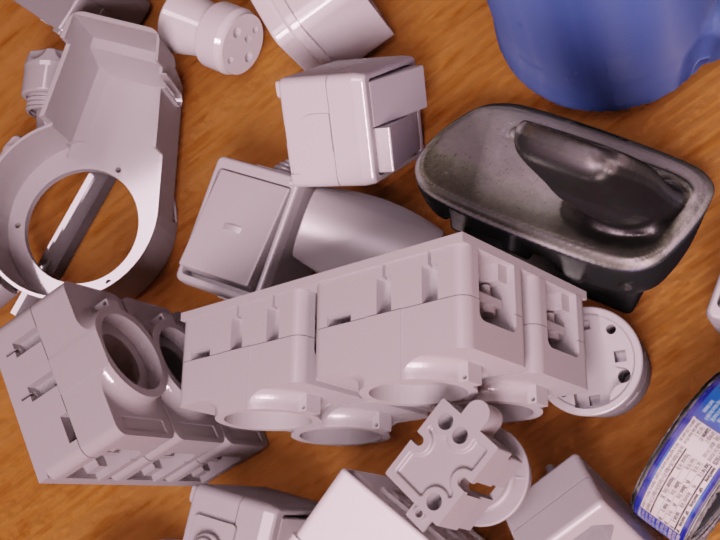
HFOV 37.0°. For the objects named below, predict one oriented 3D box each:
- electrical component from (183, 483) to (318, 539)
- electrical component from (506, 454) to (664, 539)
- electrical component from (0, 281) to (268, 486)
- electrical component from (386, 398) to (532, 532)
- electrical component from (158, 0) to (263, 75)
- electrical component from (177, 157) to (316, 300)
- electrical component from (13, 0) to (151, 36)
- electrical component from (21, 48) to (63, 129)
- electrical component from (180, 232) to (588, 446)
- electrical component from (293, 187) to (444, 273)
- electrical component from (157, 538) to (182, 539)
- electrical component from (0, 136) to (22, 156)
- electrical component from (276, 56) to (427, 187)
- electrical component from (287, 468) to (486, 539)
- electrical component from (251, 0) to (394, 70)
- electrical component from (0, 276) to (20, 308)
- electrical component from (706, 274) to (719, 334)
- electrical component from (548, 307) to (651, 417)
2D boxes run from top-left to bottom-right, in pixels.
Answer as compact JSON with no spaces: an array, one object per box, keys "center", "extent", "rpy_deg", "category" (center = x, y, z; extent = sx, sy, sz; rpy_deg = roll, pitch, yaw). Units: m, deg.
[{"center":[-0.057,0.154,0.588],"extent":[0.061,0.096,0.061],"rpy_deg":[10,82,25],"category":"electrical component"},{"center":[0.112,0.126,0.538],"extent":[0.047,0.083,0.075],"rpy_deg":[-40,28,11],"category":"electrical component"},{"center":[-0.121,0.067,0.606],"extent":[0.062,0.150,0.089],"rpy_deg":[-33,67,15],"category":"electrical component"},{"center":[0.050,0.093,0.501],"extent":[0.048,0.055,0.066],"rpy_deg":[41,97,36],"category":"electrical component"},{"center":[-0.098,-0.156,0.705],"extent":[0.055,0.045,0.045],"rpy_deg":[26,90,26],"category":"electrical component"},{"center":[-0.061,-0.026,0.650],"extent":[0.062,0.061,0.096],"rpy_deg":[18,86,26],"category":"electrical component"},{"center":[-0.203,-0.197,0.751],"extent":[0.096,0.062,0.061],"rpy_deg":[35,93,26],"category":"electrical component"},{"center":[-0.214,-0.119,0.749],"extent":[0.043,0.043,0.062],"rpy_deg":[-1,79,24],"category":"electrical component"},{"center":[0.008,0.045,0.547],"extent":[0.186,0.105,0.060],"rpy_deg":[-16,64,38],"category":"electrical component"},{"center":[0.000,0.000,0.623],"extent":[0.077,0.043,0.079],"rpy_deg":[20,120,3],"category":"electrical component"},{"center":[-0.128,0.212,0.627],"extent":[0.108,0.060,0.108],"rpy_deg":[-5,76,22],"category":"electrical component"},{"center":[-0.244,-0.062,0.754],"extent":[0.035,0.035,0.061],"rpy_deg":[38,97,26],"category":"electrical component"},{"center":[0.003,-0.088,0.622],"extent":[0.061,0.096,0.061],"rpy_deg":[1,108,24],"category":"electrical component"},{"center":[0.033,0.155,0.542],"extent":[0.109,0.109,0.056],"rpy_deg":[36,91,26],"category":"electrical component"},{"center":[-0.037,-0.181,0.666],"extent":[0.057,0.078,0.113],"rpy_deg":[-34,67,10],"category":"electrical component"},{"center":[-0.264,0.016,0.743],"extent":[0.046,0.040,0.040],"rpy_deg":[-36,67,7],"category":"electrical component"},{"center":[0.215,-0.008,0.524],"extent":[0.062,0.061,0.096],"rpy_deg":[20,87,26],"category":"electrical component"},{"center":[0.123,0.050,0.560],"extent":[0.055,0.047,0.055],"rpy_deg":[-5,76,23],"category":"electrical component"}]
